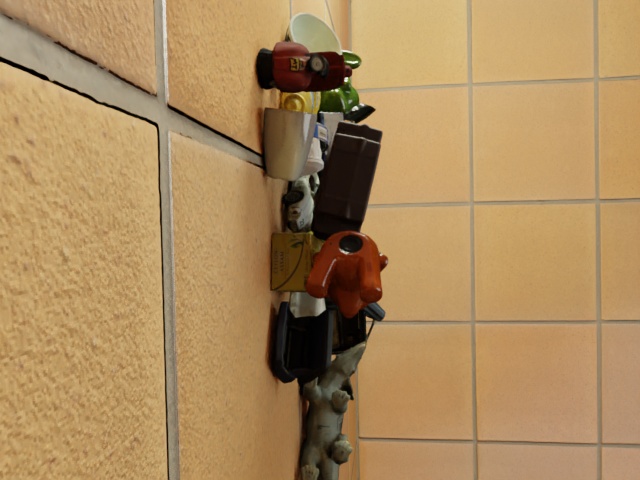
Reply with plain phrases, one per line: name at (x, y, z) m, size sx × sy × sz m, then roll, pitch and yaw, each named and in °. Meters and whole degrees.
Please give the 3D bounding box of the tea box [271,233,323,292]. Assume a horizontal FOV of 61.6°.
tea box at (-0.036, 0.044, 0.943) m, size 0.169 × 0.068 × 0.098 m, roll 42°, pitch 48°, yaw -78°

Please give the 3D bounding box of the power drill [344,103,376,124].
power drill at (0.059, -0.398, 1.359) m, size 0.207 × 0.086 × 0.232 m, roll 66°, pitch 26°, yaw 1°

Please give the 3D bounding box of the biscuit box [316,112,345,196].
biscuit box at (0.022, -0.161, 1.127) m, size 0.063 × 0.059 × 0.202 m, roll 160°, pitch -73°, yaw -67°

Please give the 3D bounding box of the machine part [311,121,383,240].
machine part at (0.044, -0.094, 0.950) m, size 0.201 × 0.087 × 0.201 m, roll 120°, pitch -16°, yaw -86°

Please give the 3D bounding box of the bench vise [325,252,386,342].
bench vise at (0.072, 0.114, 1.175) m, size 0.240 × 0.224 × 0.129 m, roll 43°, pitch 69°, yaw -29°

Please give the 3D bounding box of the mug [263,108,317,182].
mug at (-0.052, -0.149, 0.840) m, size 0.109 × 0.081 × 0.107 m, roll -82°, pitch -179°, yaw -79°

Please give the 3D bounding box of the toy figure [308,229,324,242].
toy figure at (-0.004, -0.007, 1.118) m, size 0.082 × 0.089 × 0.180 m, roll 47°, pitch 21°, yaw -7°

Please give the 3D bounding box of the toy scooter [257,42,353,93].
toy scooter at (-0.019, -0.270, 0.855) m, size 0.184 × 0.135 × 0.075 m, roll -54°, pitch 144°, yaw -77°

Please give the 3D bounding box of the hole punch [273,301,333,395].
hole punch at (-0.042, 0.171, 0.887) m, size 0.115 × 0.092 × 0.142 m, roll 129°, pitch -32°, yaw -51°

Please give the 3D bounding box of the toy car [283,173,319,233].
toy car at (-0.033, -0.092, 1.033) m, size 0.202 × 0.056 × 0.073 m, roll -84°, pitch 170°, yaw -48°

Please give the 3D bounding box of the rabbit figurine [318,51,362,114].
rabbit figurine at (0.023, -0.363, 1.185) m, size 0.159 × 0.121 × 0.170 m, roll -35°, pitch 106°, yaw -30°

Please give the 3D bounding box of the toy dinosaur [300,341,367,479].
toy dinosaur at (0.015, 0.413, 1.165) m, size 0.192 × 0.131 × 0.405 m, roll 70°, pitch 26°, yaw -68°

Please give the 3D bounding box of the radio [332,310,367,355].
radio at (0.057, 0.190, 1.431) m, size 0.073 × 0.131 × 0.229 m, roll -76°, pitch 164°, yaw -69°

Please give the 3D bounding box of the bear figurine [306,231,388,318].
bear figurine at (0.046, 0.078, 0.879) m, size 0.195 × 0.120 × 0.132 m, roll 88°, pitch 10°, yaw -51°
